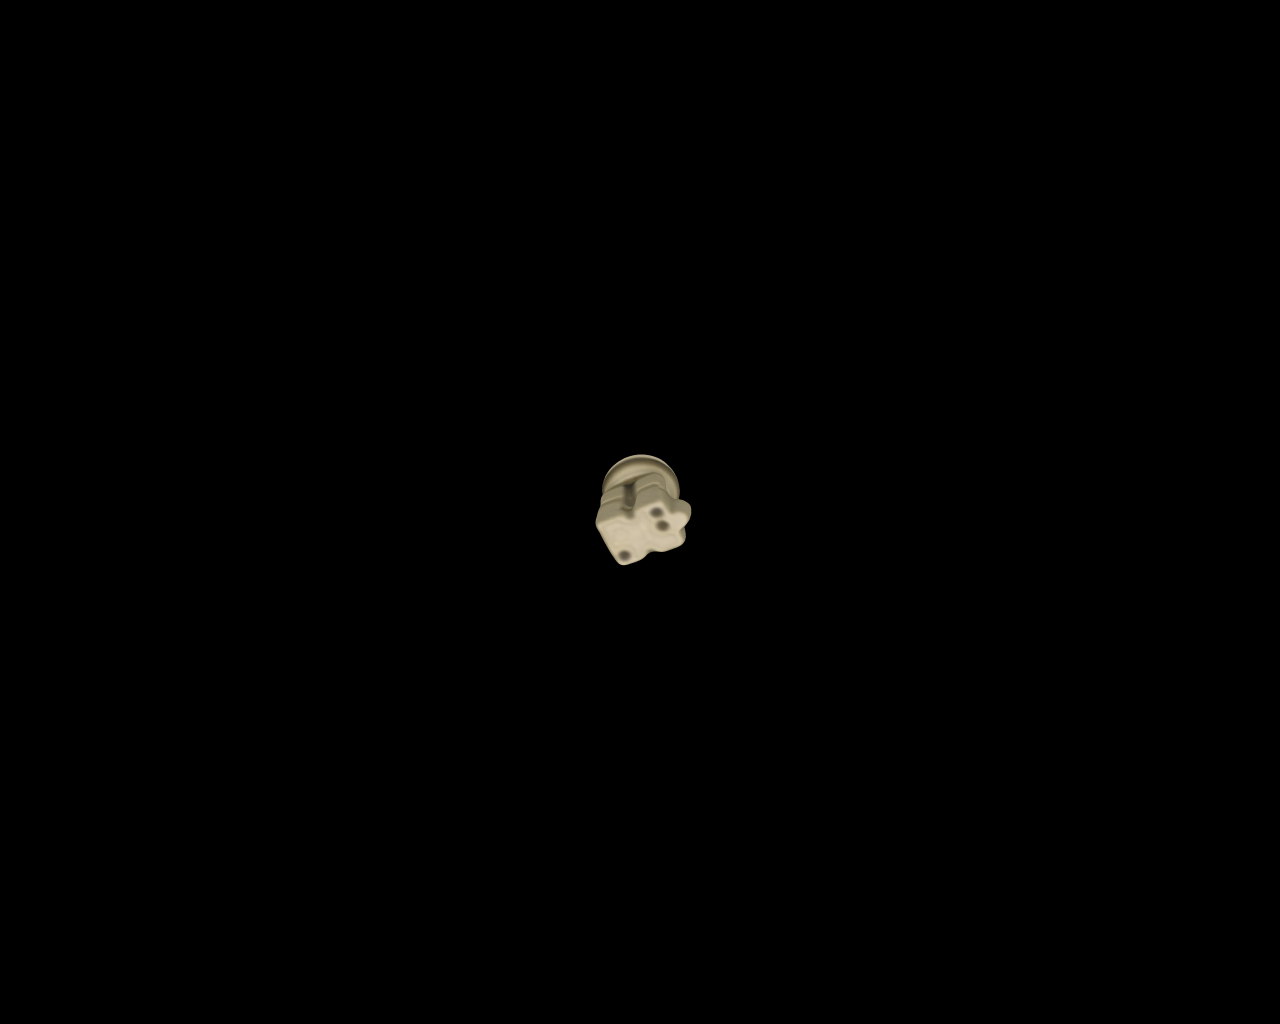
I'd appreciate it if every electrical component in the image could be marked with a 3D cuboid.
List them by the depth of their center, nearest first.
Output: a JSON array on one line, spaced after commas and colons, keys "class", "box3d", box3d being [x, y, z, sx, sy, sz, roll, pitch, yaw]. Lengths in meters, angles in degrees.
[{"class": "electrical component", "box3d": [0.001, -0.003, 0.650, 0.066, 0.048, 0.055, -20, 31, 13]}]
